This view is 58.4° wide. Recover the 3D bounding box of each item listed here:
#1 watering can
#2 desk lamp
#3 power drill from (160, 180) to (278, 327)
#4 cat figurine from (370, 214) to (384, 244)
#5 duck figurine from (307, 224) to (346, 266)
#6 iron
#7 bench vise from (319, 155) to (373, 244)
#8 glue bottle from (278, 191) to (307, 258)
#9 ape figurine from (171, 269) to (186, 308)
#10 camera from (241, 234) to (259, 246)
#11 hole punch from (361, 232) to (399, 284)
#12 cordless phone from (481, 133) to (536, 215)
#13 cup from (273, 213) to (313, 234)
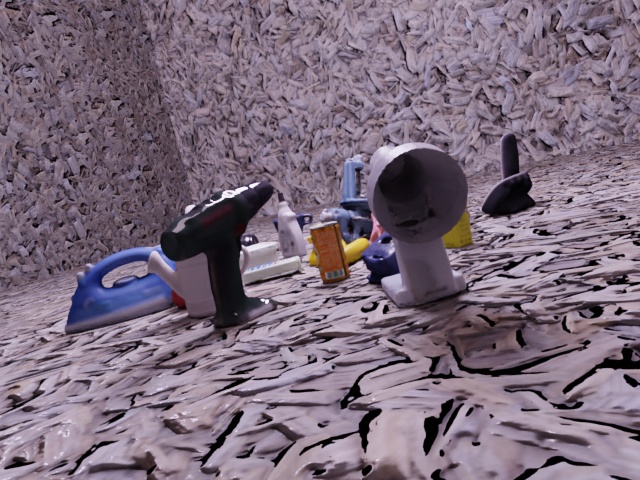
[{"bbox_3d":[-0.218,0.035,1.027,0.173,0.194,0.100,-16,7,-23],"label":"watering can"},{"bbox_3d":[0.120,-0.024,0.765,0.118,0.213,0.203,-14,7,-4],"label":"desk lamp"},{"bbox_3d":[-0.140,0.022,0.919,0.075,0.208,0.230,-7,9,40],"label":"power drill"},{"bbox_3d":[0.145,-0.039,1.257,0.067,0.118,0.127,-15,7,-17],"label":"cat figurine"},{"bbox_3d":[0.012,0.005,1.292,0.105,0.086,0.077,-20,9,-43],"label":"duck figurine"},{"bbox_3d":[-0.406,0.088,1.177,0.259,0.141,0.118,-16,7,-21],"label":"iron"},{"bbox_3d":[0.088,-0.104,1.473,0.121,0.220,0.208,-9,8,34],"label":"bench vise"},{"bbox_3d":[-0.083,-0.041,1.482,0.037,0.173,0.077,-19,9,-40],"label":"glue bottle"},{"bbox_3d":[-0.263,0.085,1.136,0.076,0.092,0.078,-8,9,37],"label":"ape figurine"},{"bbox_3d":[-0.249,0.020,1.616,0.136,0.101,0.143,-12,7,13],"label":"camera"},{"bbox_3d":[0.123,0.018,0.939,0.101,0.091,0.108,-16,7,-21],"label":"hole punch"},{"bbox_3d":[0.444,-0.160,1.386,0.093,0.185,0.148,-6,10,45],"label":"cordless phone"},{"bbox_3d":[-0.071,-0.027,1.679,0.117,0.095,0.092,-12,7,7],"label":"cup"}]
